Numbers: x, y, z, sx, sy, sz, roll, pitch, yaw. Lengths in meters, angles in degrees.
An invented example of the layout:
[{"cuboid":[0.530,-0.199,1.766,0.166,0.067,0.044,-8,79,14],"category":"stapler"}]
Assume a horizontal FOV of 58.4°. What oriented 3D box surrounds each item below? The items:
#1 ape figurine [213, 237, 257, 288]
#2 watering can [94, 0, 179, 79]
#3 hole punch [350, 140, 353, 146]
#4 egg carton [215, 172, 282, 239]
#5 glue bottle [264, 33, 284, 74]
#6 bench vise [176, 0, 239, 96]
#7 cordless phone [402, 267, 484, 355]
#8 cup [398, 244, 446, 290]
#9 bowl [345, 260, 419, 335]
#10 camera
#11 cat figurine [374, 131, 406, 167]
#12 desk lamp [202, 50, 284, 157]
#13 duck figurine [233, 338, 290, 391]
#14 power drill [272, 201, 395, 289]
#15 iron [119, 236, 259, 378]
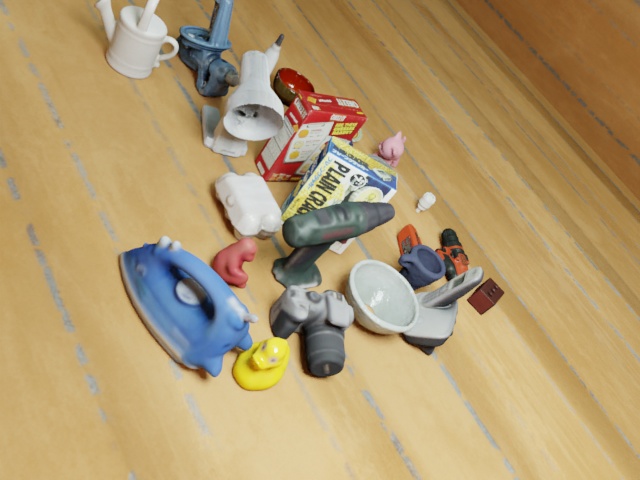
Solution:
[{"cuboid":[-0.142,0.032,1.013,0.076,0.092,0.078,31,39,-12],"category":"ape figurine"},{"cuboid":[-0.381,-0.448,1.201,0.173,0.193,0.100,5,50,-36],"category":"watering can"},{"cuboid":[0.039,-0.256,1.443,0.101,0.091,0.109,35,38,-6],"category":"hole punch"},{"cuboid":[-0.143,-0.069,1.129,0.107,0.069,0.150,-7,57,-43],"category":"egg carton"},{"cuboid":[-0.131,-0.437,1.413,0.037,0.173,0.078,24,41,-19],"category":"glue bottle"},{"cuboid":[-0.229,-0.454,1.311,0.207,0.219,0.122,43,38,4],"category":"bench vise"},{"cuboid":[0.255,0.134,1.166,0.094,0.184,0.148,35,38,-7],"category":"cordless phone"},{"cuboid":[0.204,0.069,1.261,0.118,0.094,0.091,11,46,-32],"category":"cup"},{"cuboid":[0.112,0.126,1.146,0.168,0.074,0.167,23,41,-21],"category":"bowl"},{"cuboid":[-0.003,0.158,0.999,0.143,0.100,0.136,19,43,-25],"category":"camera"},{"cuboid":[0.195,-0.245,1.541,0.067,0.117,0.128,45,38,6],"category":"cat figurine"},{"cuboid":[-0.164,-0.273,1.194,0.118,0.213,0.203,12,46,-31],"category":"desk lamp"},{"cuboid":[-0.081,0.187,0.918,0.105,0.086,0.077,-22,69,-49],"category":"duck figurine"},{"cuboid":[0.010,0.004,1.072,0.230,0.208,0.075,-7,57,-43],"category":"power drill"},{"cuboid":[-0.203,0.076,0.880,0.258,0.141,0.119,45,38,6],"category":"iron"}]
